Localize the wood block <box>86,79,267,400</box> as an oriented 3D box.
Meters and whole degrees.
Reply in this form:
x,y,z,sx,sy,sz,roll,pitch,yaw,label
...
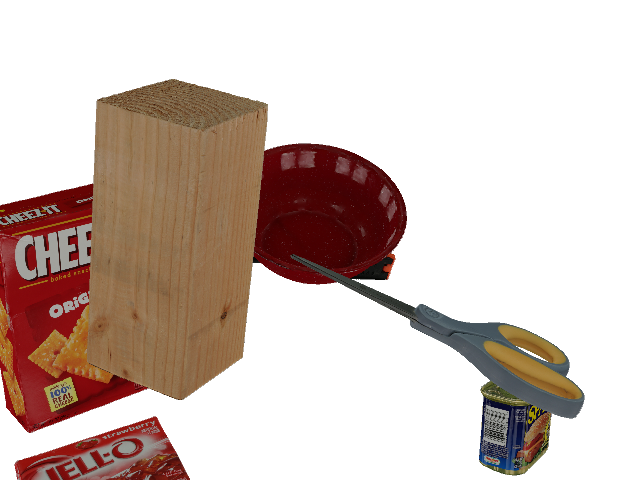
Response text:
x,y,z,sx,sy,sz,roll,pitch,yaw,label
-0.106,-0.002,0.781,0.090,0.206,0.090,18,25,24,wood block

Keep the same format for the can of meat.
x,y,z,sx,sy,sz,roll,pitch,yaw,label
0.208,0.190,1.126,0.058,0.084,0.101,11,16,31,can of meat

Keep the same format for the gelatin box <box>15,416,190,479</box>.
x,y,z,sx,sy,sz,roll,pitch,yaw,label
-0.124,0.142,0.612,0.089,0.030,0.073,-15,27,-19,gelatin box

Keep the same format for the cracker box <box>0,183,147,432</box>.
x,y,z,sx,sy,sz,roll,pitch,yaw,label
-0.235,0.061,1.048,0.163,0.214,0.072,-17,28,-32,cracker box

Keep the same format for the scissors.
x,y,z,sx,sy,sz,roll,pitch,yaw,label
0.082,0.051,0.694,0.202,0.016,0.096,31,20,17,scissors

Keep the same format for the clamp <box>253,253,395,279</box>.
x,y,z,sx,sy,sz,roll,pitch,yaw,label
-0.019,0.009,1.166,0.210,0.036,0.164,16,19,-6,clamp

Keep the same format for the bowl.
x,y,z,sx,sy,sz,roll,pitch,yaw,label
-0.007,-0.014,0.954,0.162,0.162,0.055,0,-43,-10,bowl
